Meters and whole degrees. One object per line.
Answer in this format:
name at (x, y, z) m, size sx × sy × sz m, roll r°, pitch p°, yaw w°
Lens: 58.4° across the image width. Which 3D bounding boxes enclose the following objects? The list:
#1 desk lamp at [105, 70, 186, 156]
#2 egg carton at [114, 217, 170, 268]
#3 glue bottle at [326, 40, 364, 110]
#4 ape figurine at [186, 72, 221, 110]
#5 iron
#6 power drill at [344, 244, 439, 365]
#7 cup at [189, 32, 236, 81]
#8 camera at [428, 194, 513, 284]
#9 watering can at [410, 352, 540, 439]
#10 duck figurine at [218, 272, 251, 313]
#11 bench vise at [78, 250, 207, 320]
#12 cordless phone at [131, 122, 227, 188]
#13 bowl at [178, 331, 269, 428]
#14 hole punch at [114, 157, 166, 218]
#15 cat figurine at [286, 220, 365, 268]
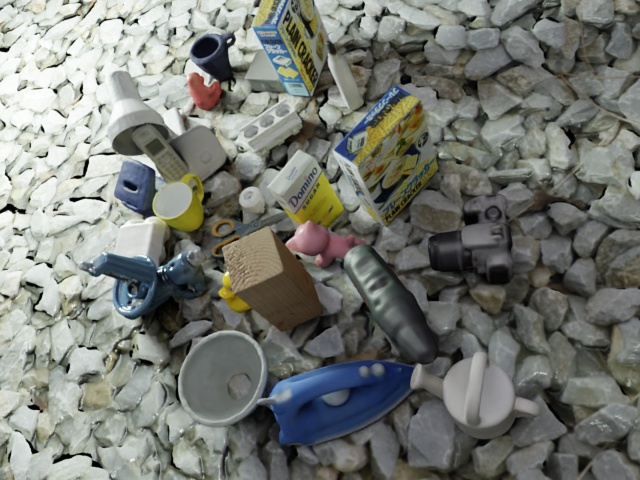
desk lamp at (-0.387, -0.258, 1.258) m, size 0.118 × 0.214 × 0.203 m, roll -26°, pitch 59°, yaw 6°
egg carton at (-0.372, 0.023, 1.197) m, size 0.107 × 0.070 × 0.150 m, roll -6°, pitch 63°, yaw 17°
glue bottle at (0.042, -0.345, 1.174) m, size 0.037 × 0.173 × 0.078 m, roll -29°, pitch 59°, yaw 4°
ape figurine at (-0.279, -0.357, 1.341) m, size 0.077 × 0.092 × 0.076 m, roll 14°, pitch 70°, yaw 25°
iron at (0.032, 0.235, 0.906) m, size 0.258 × 0.142 × 0.118 m, roll -22°, pitch 59°, yaw 8°
power drill at (0.123, 0.118, 0.893) m, size 0.075 × 0.209 × 0.229 m, roll -35°, pitch 58°, yaw 0°
cup at (-0.239, -0.435, 1.364) m, size 0.118 × 0.095 × 0.091 m, roll -32°, pitch 58°, yaw 2°
camera at (0.253, -0.003, 0.971) m, size 0.136 × 0.101 × 0.143 m, roll -7°, pitch 63°, yaw 16°
watering can at (0.218, 0.220, 0.816) m, size 0.172 × 0.194 × 0.101 m, roll -11°, pitch 61°, yaw 14°
duck figurine at (-0.147, 0.080, 1.079) m, size 0.104 × 0.086 × 0.077 m, roll -46°, pitch 59°, yaw -6°
bench vise at (-0.330, 0.055, 1.077) m, size 0.207 × 0.220 × 0.121 m, roll -41°, pitch 58°, yaw -3°
cordless phone at (-0.298, -0.199, 1.214) m, size 0.147 × 0.185 × 0.094 m, roll -38°, pitch 58°, yaw -2°
bowl at (-0.158, 0.248, 1.005) m, size 0.167 × 0.075 × 0.167 m, roll -8°, pitch 62°, yaw 16°
hole punch at (-0.399, -0.115, 1.263) m, size 0.108 × 0.091 × 0.101 m, roll 24°, pitch 74°, yaw 28°
cat figurine at (0.010, 0.004, 1.043) m, size 0.127 × 0.118 × 0.067 m, roll 2°, pitch 65°, yaw 20°
